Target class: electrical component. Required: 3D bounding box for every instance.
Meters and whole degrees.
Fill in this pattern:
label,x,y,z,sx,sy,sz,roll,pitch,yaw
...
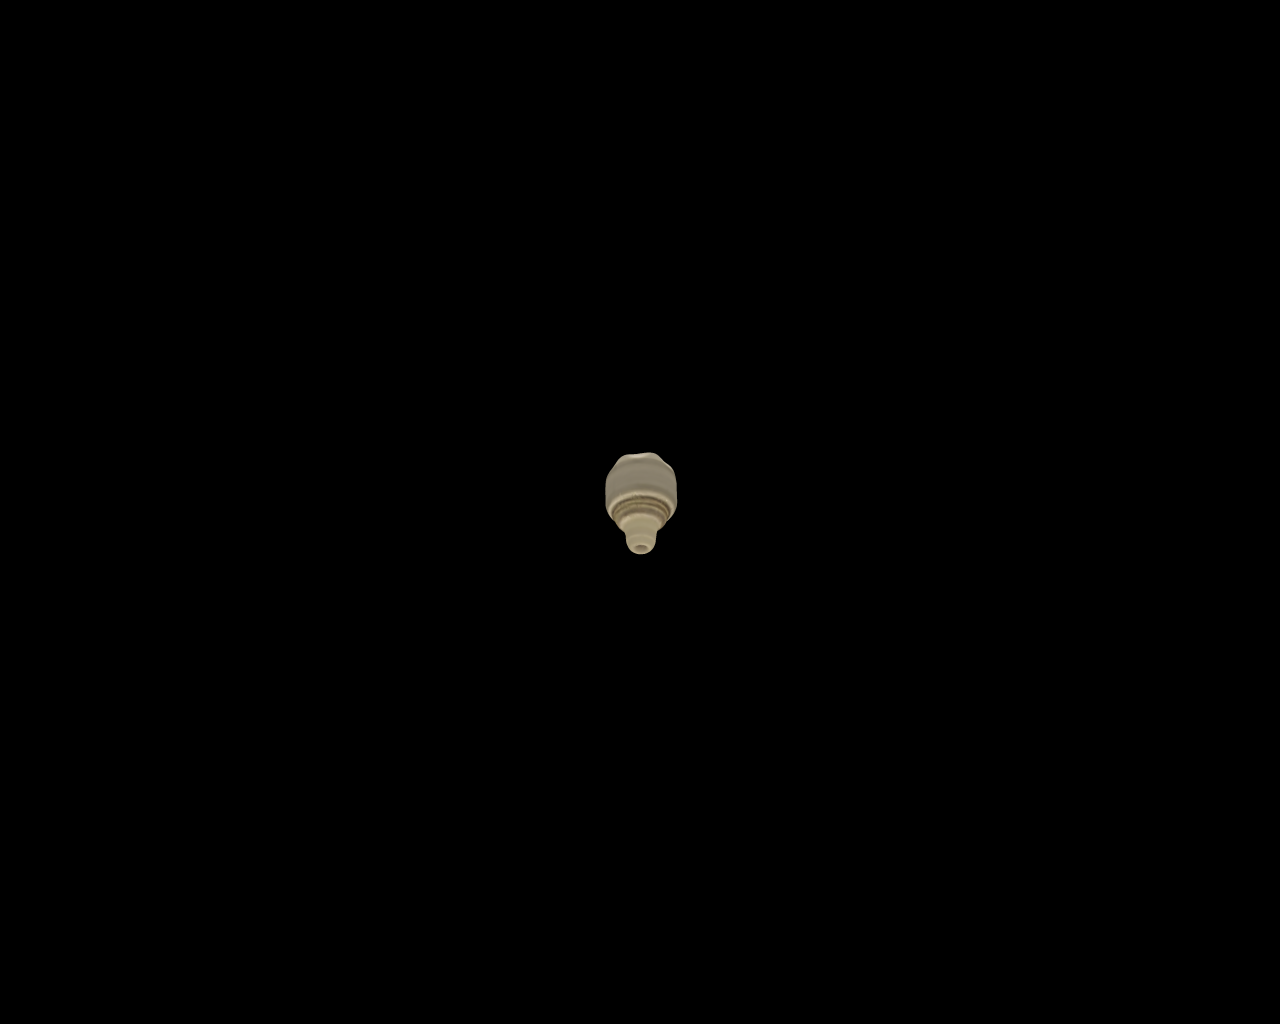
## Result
label,x,y,z,sx,sy,sz,roll,pitch,yaw
electrical component,0.001,-0.003,0.650,0.043,0.062,0.043,0,-35,0
